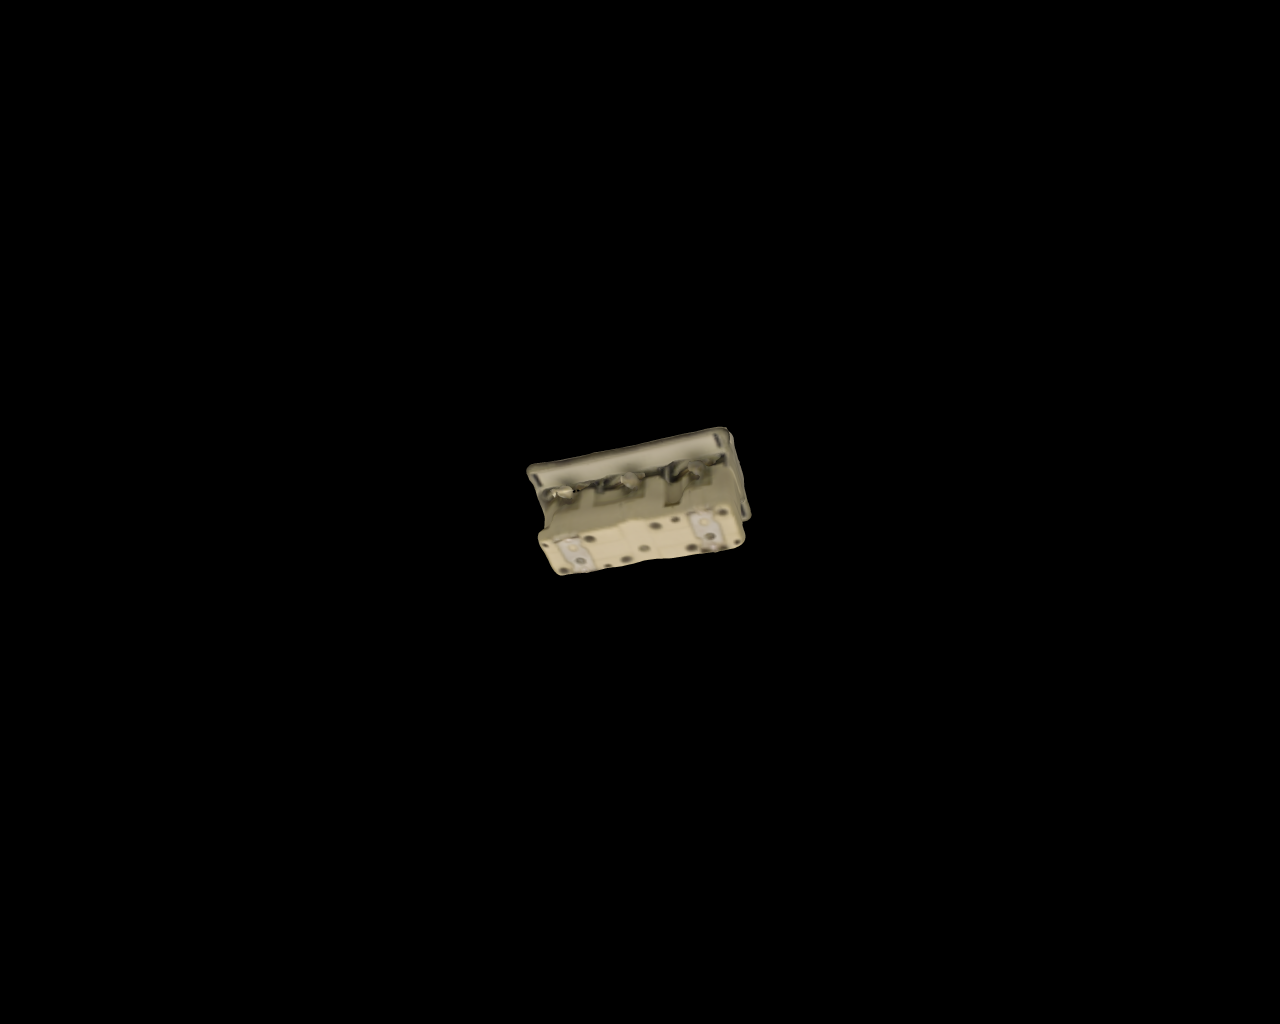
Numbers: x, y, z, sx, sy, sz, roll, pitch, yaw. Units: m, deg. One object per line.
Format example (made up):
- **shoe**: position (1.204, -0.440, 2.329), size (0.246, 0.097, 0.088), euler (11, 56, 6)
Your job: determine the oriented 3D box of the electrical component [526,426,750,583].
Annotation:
- **electrical component**: position (0.001, -0.003, 0.650), size (0.121, 0.063, 0.078), euler (-10, -43, 11)
